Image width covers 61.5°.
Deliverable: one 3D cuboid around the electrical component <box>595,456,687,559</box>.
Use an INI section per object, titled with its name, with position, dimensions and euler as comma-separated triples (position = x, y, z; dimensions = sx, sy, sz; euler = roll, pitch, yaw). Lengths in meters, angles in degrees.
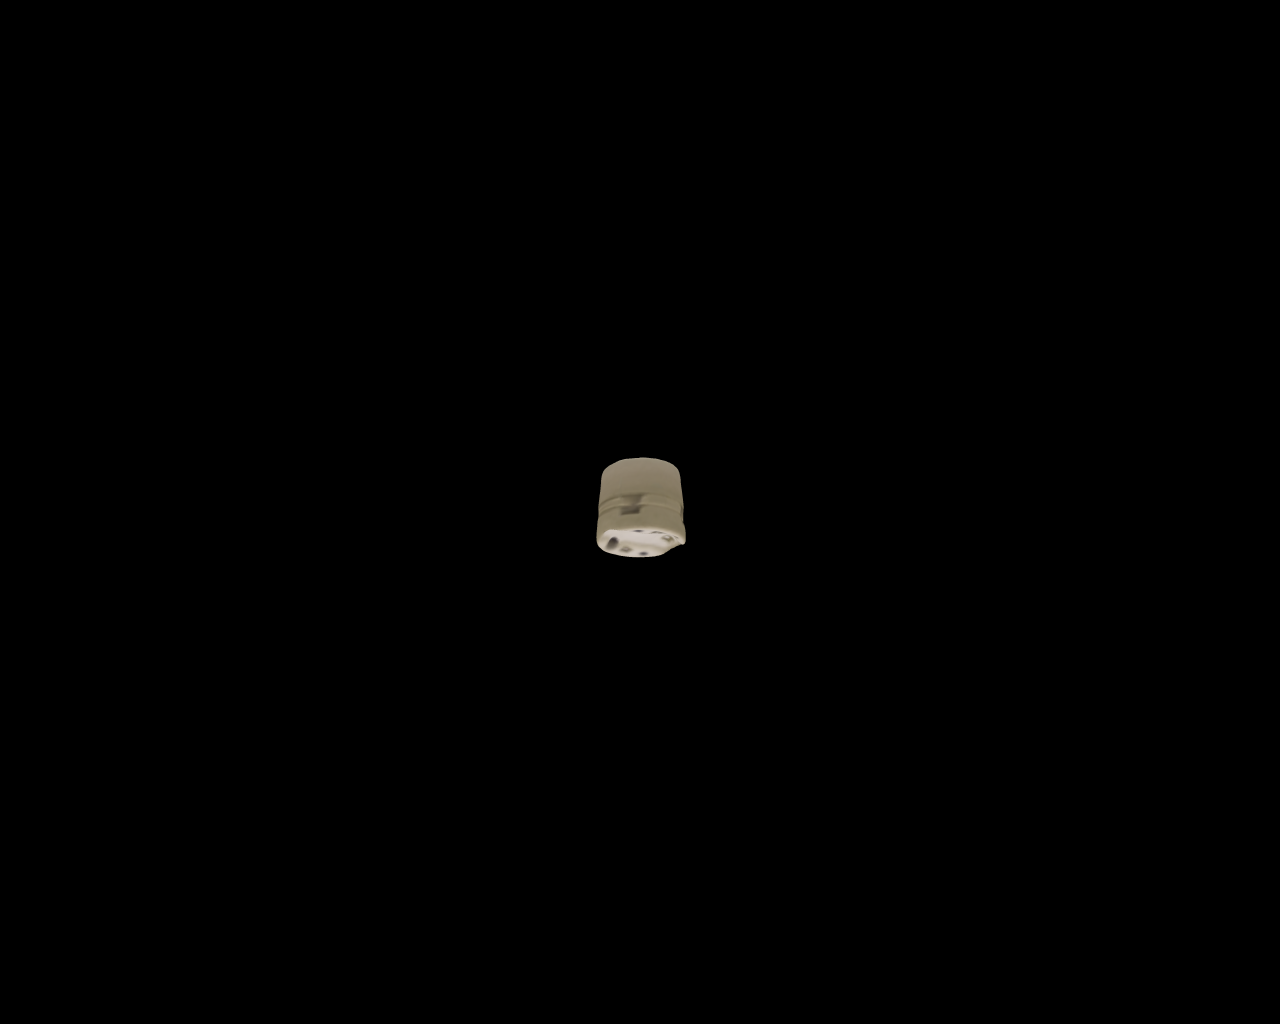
[electrical component]
position = 0.001, -0.003, 0.650
dimensions = 0.055, 0.047, 0.055
euler = 0, -22, 0
